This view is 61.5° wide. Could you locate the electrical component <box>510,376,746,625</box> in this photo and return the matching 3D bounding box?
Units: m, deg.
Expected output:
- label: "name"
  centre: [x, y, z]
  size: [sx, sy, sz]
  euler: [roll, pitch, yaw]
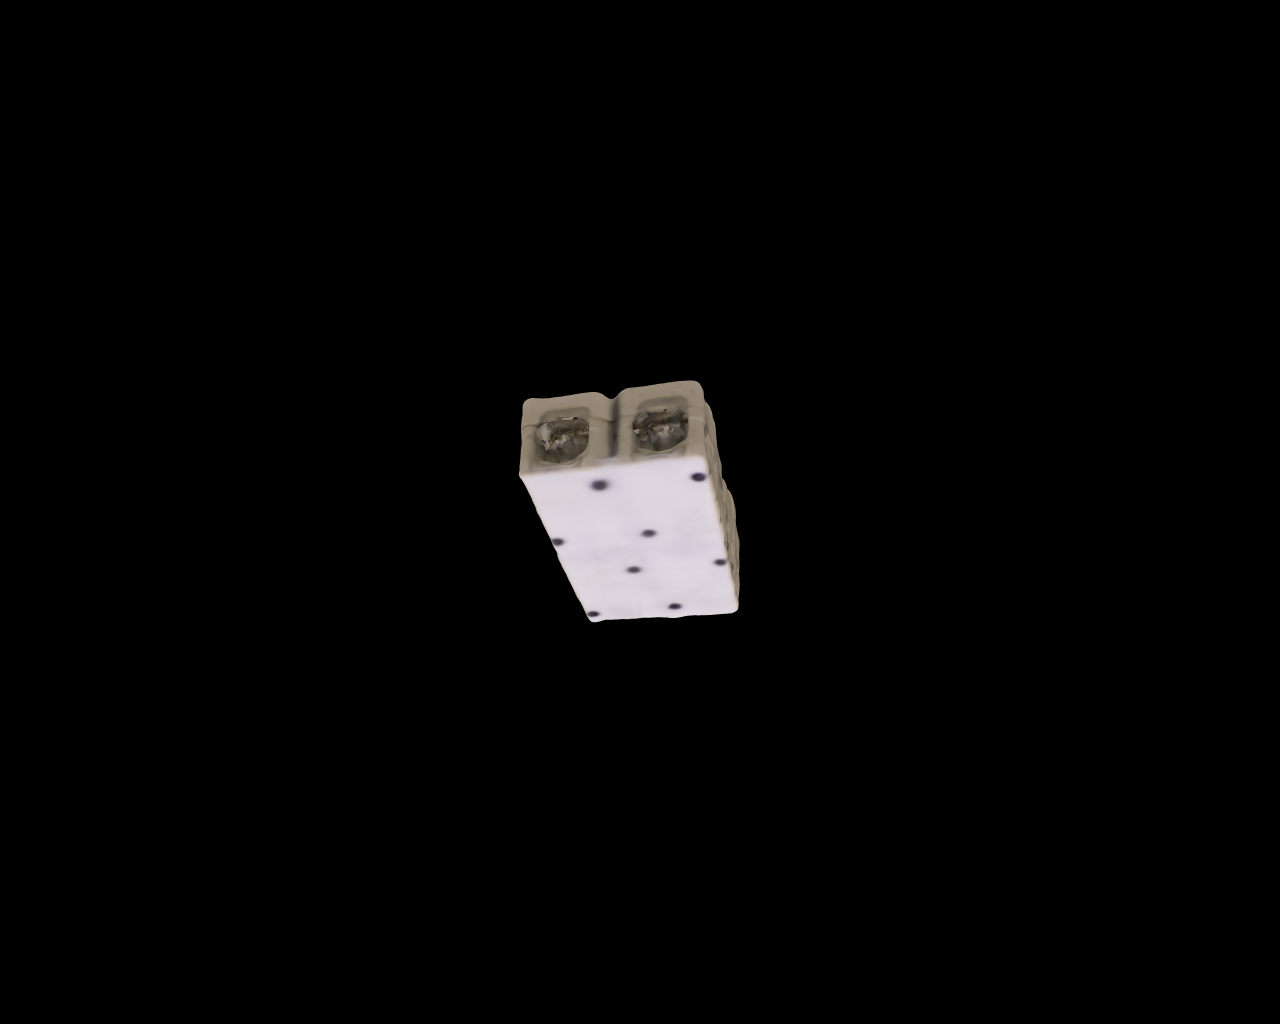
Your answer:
- label: "electrical component"
  centre: [0.001, -0.003, 0.650]
  size: [0.105, 0.060, 0.186]
  euler: [-6, -32, 9]
